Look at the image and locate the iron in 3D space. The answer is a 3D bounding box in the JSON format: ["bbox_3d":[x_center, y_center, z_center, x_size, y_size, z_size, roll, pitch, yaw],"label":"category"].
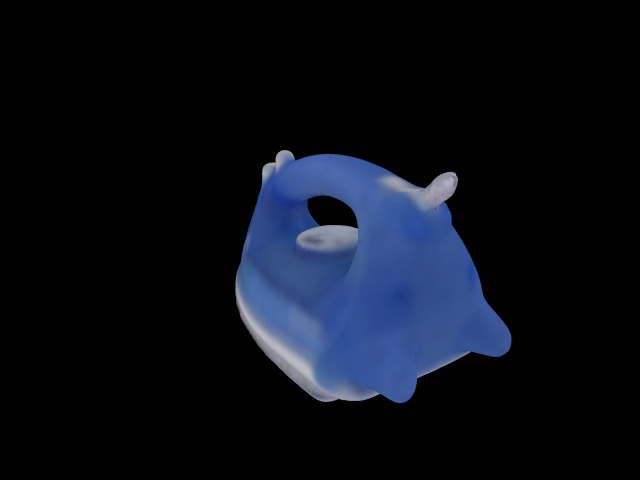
[{"bbox_3d":[0.004,0.001,0.400,0.119,0.141,0.257,-14,24,-33],"label":"iron"}]
